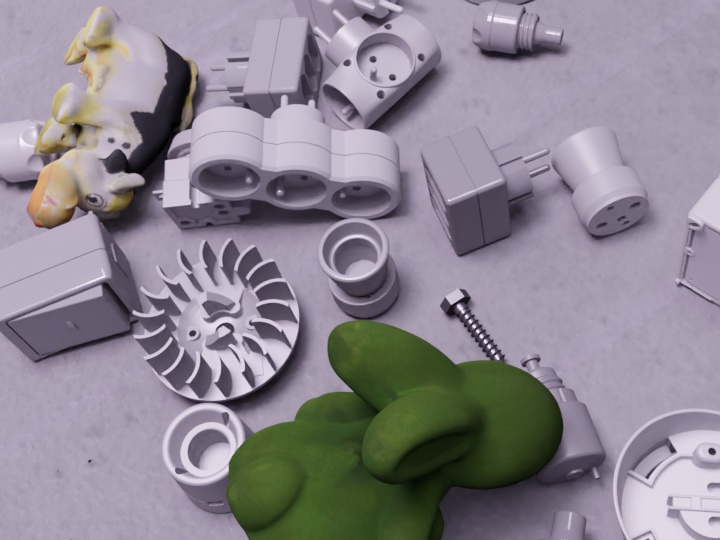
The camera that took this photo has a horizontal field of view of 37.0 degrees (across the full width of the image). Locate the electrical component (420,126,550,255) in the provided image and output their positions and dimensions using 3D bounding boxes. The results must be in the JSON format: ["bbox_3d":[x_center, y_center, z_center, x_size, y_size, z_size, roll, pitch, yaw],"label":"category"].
[{"bbox_3d":[0.085,-0.056,0.680,0.077,0.065,0.047,-22,60,-1],"label":"electrical component"}]

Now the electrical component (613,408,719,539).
[{"bbox_3d":[0.182,0.126,0.562,0.099,0.064,0.099,-5,61,9],"label":"electrical component"}]

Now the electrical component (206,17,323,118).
[{"bbox_3d":[-0.072,-0.138,0.765,0.077,0.047,0.065,0,62,13],"label":"electrical component"}]

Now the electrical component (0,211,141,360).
[{"bbox_3d":[-0.199,0.017,0.696,0.096,0.061,0.061,-22,60,-2],"label":"electrical component"}]

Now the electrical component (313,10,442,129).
[{"bbox_3d":[0.003,-0.150,0.752,0.079,0.044,0.077,44,76,8],"label":"electrical component"}]

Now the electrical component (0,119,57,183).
[{"bbox_3d":[-0.253,-0.084,0.773,0.062,0.043,0.043,-7,61,9],"label":"electrical component"}]

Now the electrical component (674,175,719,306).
[{"bbox_3d":[0.227,-0.020,0.615,0.062,0.096,0.061,35,73,25],"label":"electrical component"}]

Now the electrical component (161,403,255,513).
[{"bbox_3d":[-0.086,0.109,0.633,0.055,0.047,0.055,-5,61,8],"label":"electrical component"}]

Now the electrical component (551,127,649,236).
[{"bbox_3d":[0.152,-0.056,0.679,0.045,0.045,0.055,-20,60,0],"label":"electrical component"}]

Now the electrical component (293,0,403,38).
[{"bbox_3d":[0.005,-0.209,0.789,0.076,0.047,0.083,27,69,22],"label":"electrical component"}]

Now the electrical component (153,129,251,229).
[{"bbox_3d":[-0.107,-0.063,0.733,0.066,0.048,0.055,-6,68,8],"label":"electrical component"}]

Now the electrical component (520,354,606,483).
[{"bbox_3d":[0.110,0.084,0.613,0.040,0.040,0.078,-18,60,1],"label":"electrical component"}]

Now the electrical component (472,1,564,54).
[{"bbox_3d":[0.111,-0.168,0.754,0.061,0.035,0.035,13,65,15],"label":"electrical component"}]

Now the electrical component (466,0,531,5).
[{"bbox_3d":[0.110,-0.249,0.795,0.099,0.064,0.099,0,51,0],"label":"electrical component"}]

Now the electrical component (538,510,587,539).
[{"bbox_3d":[0.107,0.160,0.571,0.043,0.043,0.062,7,62,15],"label":"electrical component"}]

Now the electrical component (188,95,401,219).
[{"bbox_3d":[-0.041,-0.083,0.704,0.138,0.052,0.073,8,60,-15],"label":"electrical component"}]

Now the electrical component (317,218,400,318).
[{"bbox_3d":[0.000,0.000,0.671,0.045,0.055,0.045,-5,61,8],"label":"electrical component"}]
